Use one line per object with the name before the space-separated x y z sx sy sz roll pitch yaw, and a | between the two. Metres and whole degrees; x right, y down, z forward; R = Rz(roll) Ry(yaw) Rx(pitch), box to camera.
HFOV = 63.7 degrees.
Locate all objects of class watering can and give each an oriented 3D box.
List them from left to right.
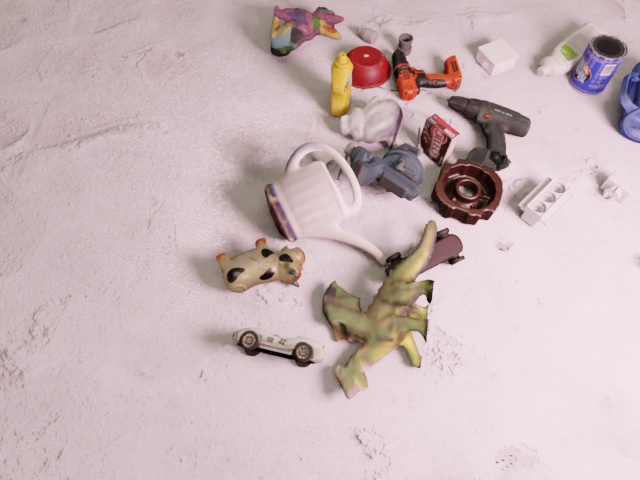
watering can | 0.004 -0.062 1.231 0.224 0.103 0.349 -25 84 2

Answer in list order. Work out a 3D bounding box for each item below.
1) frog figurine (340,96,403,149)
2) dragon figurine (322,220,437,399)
frog figurine | 0.137 -0.324 1.386 0.159 0.122 0.138 14 80 -5
dragon figurine | 0.121 0.139 1.122 0.243 0.120 0.418 5 66 13
